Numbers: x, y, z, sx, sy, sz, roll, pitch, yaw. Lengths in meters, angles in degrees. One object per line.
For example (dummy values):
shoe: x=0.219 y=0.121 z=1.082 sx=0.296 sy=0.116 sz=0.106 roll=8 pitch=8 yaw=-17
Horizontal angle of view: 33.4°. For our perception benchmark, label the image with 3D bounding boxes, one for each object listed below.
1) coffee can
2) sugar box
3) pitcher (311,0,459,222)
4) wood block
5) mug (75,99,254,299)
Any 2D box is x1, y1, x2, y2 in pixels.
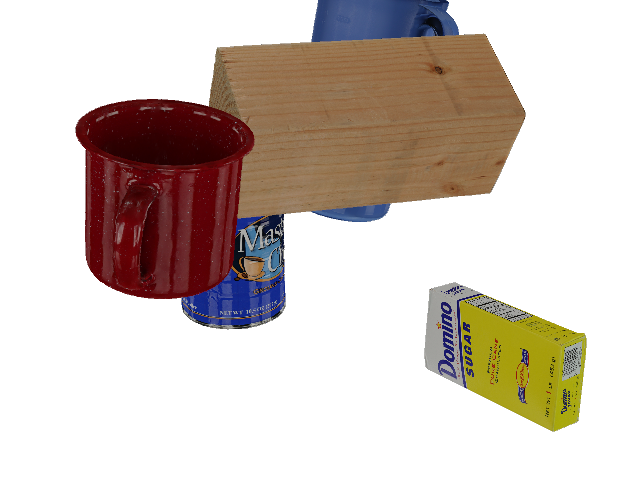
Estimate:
coffee can: x=-0.085 y=-0.001 z=1.022 sx=0.103 sy=0.140 sz=0.103 roll=0 pitch=24 yaw=0
sugar box: x=0.179 y=0.112 z=1.063 sx=0.048 sy=0.093 sz=0.176 roll=-13 pitch=22 yaw=-39
pitcher: x=0.049 y=-0.144 z=1.099 sx=0.145 sy=0.243 sz=0.149 roll=11 pitch=17 yaw=-1
wood block: x=0.029 y=-0.085 z=0.778 sx=0.205 sy=0.091 sz=0.090 roll=-6 pitch=-36 yaw=-17
mug: x=-0.086 y=-0.016 z=0.565 sx=0.093 sy=0.081 sz=0.117 roll=8 pitch=28 yaw=1
